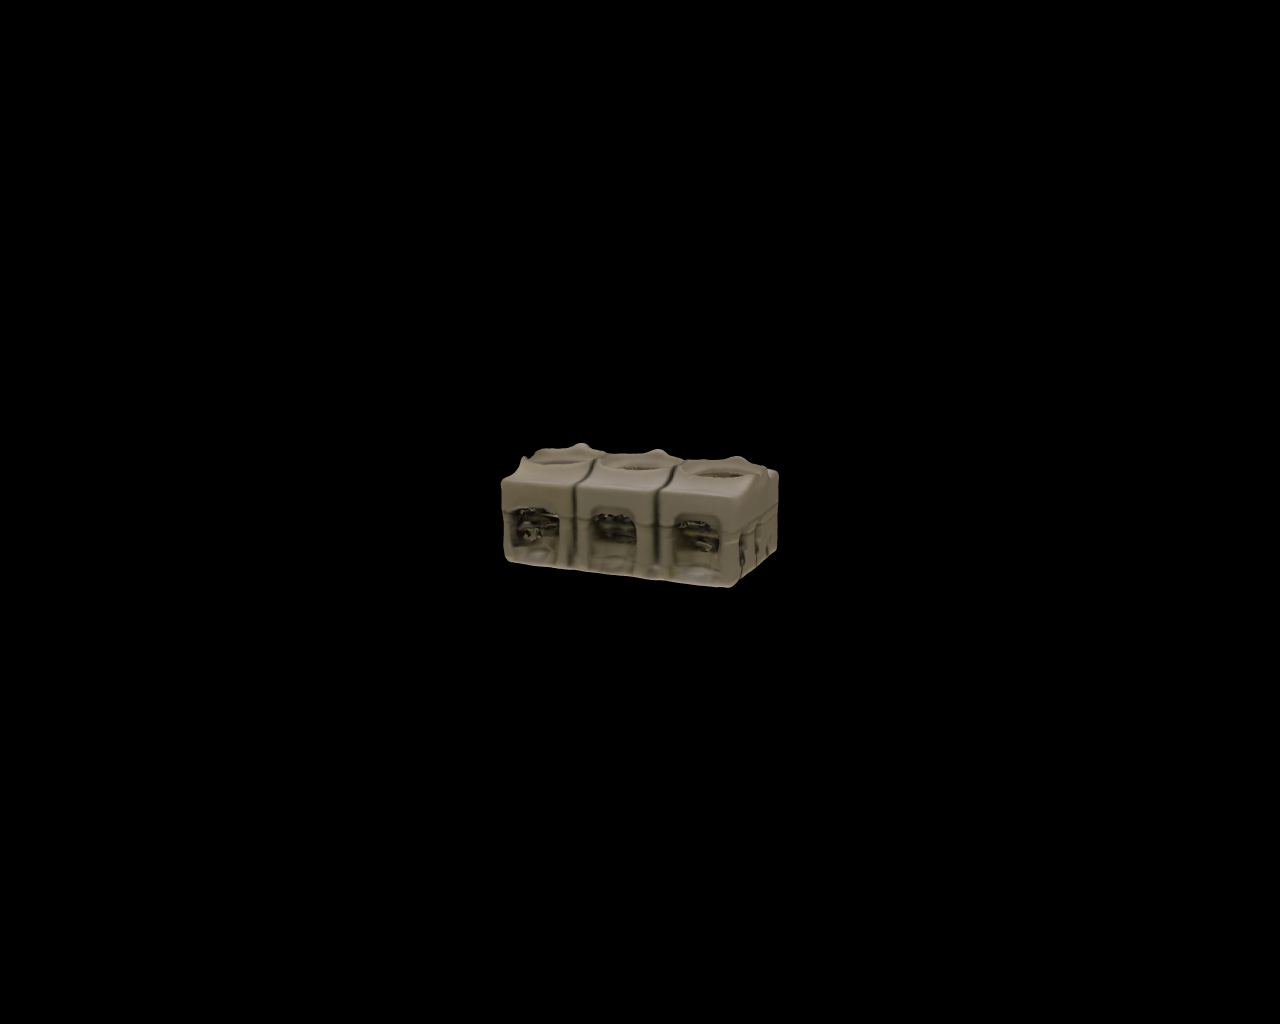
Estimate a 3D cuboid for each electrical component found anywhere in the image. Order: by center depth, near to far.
[{"bbox_3d":[0.001,-0.003,0.650,0.150,0.061,0.090,6,16,22],"label":"electrical component"}]
